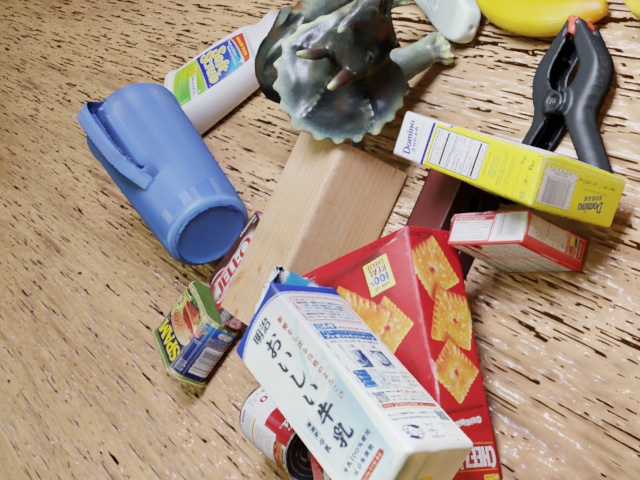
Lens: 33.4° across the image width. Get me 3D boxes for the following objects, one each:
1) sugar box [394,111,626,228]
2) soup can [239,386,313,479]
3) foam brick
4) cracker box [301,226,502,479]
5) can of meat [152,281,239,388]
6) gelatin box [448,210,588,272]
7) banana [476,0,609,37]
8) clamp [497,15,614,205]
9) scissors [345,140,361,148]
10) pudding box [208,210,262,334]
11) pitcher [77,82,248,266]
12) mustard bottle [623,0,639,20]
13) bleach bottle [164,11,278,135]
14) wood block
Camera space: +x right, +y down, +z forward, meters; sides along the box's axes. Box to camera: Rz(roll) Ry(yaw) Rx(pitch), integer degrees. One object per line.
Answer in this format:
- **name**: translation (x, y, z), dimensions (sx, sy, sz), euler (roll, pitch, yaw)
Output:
- **sugar box**: translation (0.148, -0.059, 0.864), dimensions (0.176, 0.093, 0.048), euler (25, 100, 55)
- **soup can**: translation (-0.027, 0.185, 1.030), dimensions (0.102, 0.068, 0.068), euler (25, 91, 57)
- **foam brick**: translation (0.117, -0.017, 0.969), dimensions (0.051, 0.052, 0.078), euler (26, 93, 57)
- **cracker box**: translation (0.055, 0.114, 0.912), dimensions (0.164, 0.071, 0.214), euler (-26, 65, 45)
- **can of meat**: translation (-0.145, 0.109, 1.256), dimensions (0.084, 0.057, 0.102), euler (-53, 35, 15)
- **gelatin box**: translation (0.161, 0.001, 0.876), dimensions (0.089, 0.073, 0.030), euler (-2, 68, 55)
- **banana**: translation (0.193, -0.227, 1.005), dimensions (0.070, 0.037, 0.198), euler (-57, 34, 15)
- **clamp**: translation (0.215, -0.107, 0.901), dimensions (0.120, 0.039, 0.171), euler (14, 88, 50)
- **scissors**: translation (-0.027, -0.039, 1.180), dimensions (0.201, 0.016, 0.096), euler (-52, 25, -4)
- **pudding box**: translation (-0.079, 0.037, 1.222), dimensions (0.114, 0.039, 0.090), euler (-52, 35, 19)
- **pitcher**: translation (-0.196, -0.083, 1.331), dimensions (0.243, 0.149, 0.145), euler (51, 153, 38)
- **mustard bottle**: translation (0.274, -0.266, 0.898), dimensions (0.096, 0.058, 0.191), euler (-45, 38, 28)
- **bleach bottle**: translation (-0.109, -0.235, 1.415), dimensions (0.251, 0.068, 0.102), euler (-31, 51, 39)
- **wood block**: translation (-0.007, 0.001, 1.096), dimensions (0.090, 0.090, 0.206), euler (27, 92, 57)
